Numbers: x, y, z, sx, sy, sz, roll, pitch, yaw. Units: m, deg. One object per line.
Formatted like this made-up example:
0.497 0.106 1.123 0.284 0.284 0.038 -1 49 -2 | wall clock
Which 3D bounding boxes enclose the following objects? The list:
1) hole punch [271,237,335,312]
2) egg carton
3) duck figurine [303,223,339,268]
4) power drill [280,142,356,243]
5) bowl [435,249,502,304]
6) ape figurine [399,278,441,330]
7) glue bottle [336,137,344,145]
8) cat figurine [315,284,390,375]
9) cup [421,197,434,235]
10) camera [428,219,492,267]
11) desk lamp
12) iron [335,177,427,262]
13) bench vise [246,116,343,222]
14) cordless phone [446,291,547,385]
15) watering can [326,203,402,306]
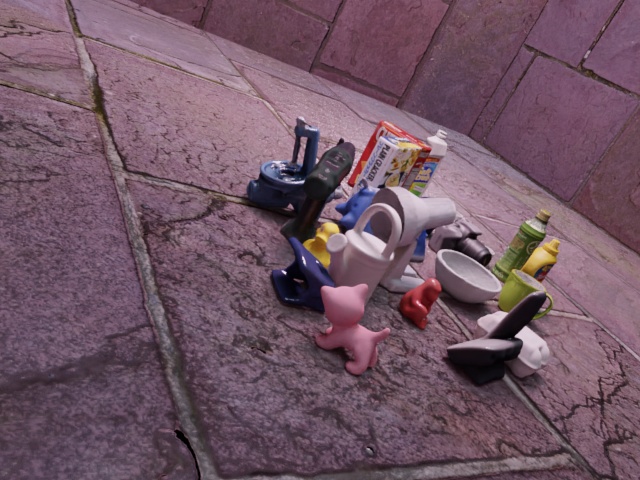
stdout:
-0.020 0.058 0.998 0.101 0.091 0.108 16 25 -27 | hole punch
0.390 0.209 1.164 0.150 0.069 0.108 42 26 30 | egg carton
0.011 0.004 1.154 0.077 0.086 0.105 33 23 13 | duck figurine
0.000 -0.099 1.204 0.075 0.208 0.230 28 22 2 | power drill
0.331 0.097 1.333 0.168 0.074 0.167 23 23 -10 | bowl
0.204 0.117 1.124 0.078 0.092 0.076 -2 36 -50 | ape figurine
0.020 -0.182 1.450 0.037 0.173 0.078 18 24 -22 | glue bottle
0.050 0.127 0.895 0.127 0.117 0.067 35 24 18 | cat figurine
0.307 -0.066 1.629 0.091 0.095 0.118 28 22 2 | cup
0.394 0.011 1.553 0.144 0.101 0.136 5 32 -44 | camera
0.181 -0.003 1.196 0.204 0.213 0.117 9 29 -38 | desk lamp
0.172 -0.048 1.377 0.259 0.141 0.118 20 23 -17 | iron
-0.038 -0.159 1.276 0.208 0.219 0.121 6 31 -42 | bench vise
0.327 0.163 1.041 0.148 0.185 0.094 -2 36 -50 | cordless phone
0.081 0.024 1.050 0.100 0.194 0.173 35 23 17 | watering can
